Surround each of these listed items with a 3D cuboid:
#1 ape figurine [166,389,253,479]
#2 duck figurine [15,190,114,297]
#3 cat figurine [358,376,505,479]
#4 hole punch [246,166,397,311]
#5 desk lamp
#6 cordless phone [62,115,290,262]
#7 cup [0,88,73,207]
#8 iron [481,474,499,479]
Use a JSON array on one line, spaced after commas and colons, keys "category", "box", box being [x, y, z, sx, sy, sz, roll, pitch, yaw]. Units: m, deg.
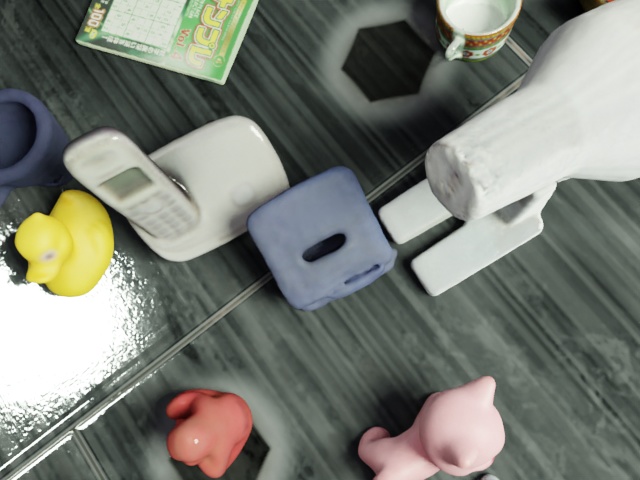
[{"category": "ape figurine", "box": [-0.100, 0.163, 0.484, 0.076, 0.092, 0.078, -18, 76, 4]}, {"category": "duck figurine", "box": [-0.247, -0.001, 0.541, 0.077, 0.086, 0.104, 5, 79, 9]}, {"category": "cat figurine", "box": [0.090, 0.160, 0.446, 0.128, 0.118, 0.067, -33, 76, 0]}, {"category": "hole punch", "box": [0.005, 0.002, 0.504, 0.108, 0.091, 0.101, -29, 76, 1]}, {"category": "desk lamp", "box": [0.151, -0.055, 0.433, 0.203, 0.214, 0.118, -33, 76, 0]}, {"category": "cordless phone", "box": [-0.113, -0.058, 0.484, 0.147, 0.185, 0.094, -31, 76, 1]}, {"category": "cup", "box": [-0.284, -0.074, 0.556, 0.091, 0.095, 0.118, 14, 80, 10]}, {"category": "iron", "box": [0.151, 0.310, 0.394, 0.118, 0.141, 0.258, -11, 77, 6]}]
